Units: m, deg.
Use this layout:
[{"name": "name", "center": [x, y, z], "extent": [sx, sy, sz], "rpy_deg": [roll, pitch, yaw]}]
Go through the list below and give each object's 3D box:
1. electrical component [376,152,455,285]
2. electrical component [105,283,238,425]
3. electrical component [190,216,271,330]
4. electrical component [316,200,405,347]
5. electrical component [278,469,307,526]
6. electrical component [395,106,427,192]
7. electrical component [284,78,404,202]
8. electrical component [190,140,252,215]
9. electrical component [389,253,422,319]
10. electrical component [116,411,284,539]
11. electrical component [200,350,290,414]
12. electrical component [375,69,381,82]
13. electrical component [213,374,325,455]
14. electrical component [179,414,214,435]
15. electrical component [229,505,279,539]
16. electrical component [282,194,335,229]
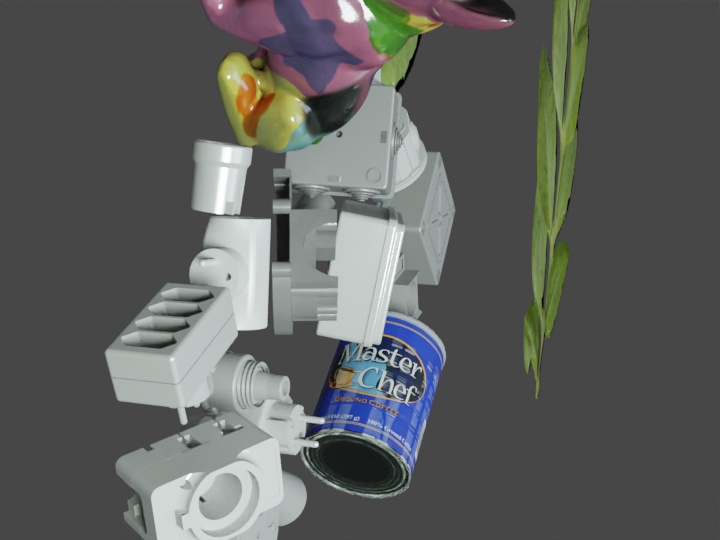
[{"name": "electrical component", "center": [0.060, -0.056, 1.159], "extent": [0.108, 0.056, 0.108], "rpy_deg": [67, 32, -53]}, {"name": "electrical component", "center": [-0.114, 0.062, 0.681], "extent": [0.083, 0.047, 0.075], "rpy_deg": [-58, 147, -55]}, {"name": "electrical component", "center": [-0.092, 0.003, 0.739], "extent": [0.079, 0.044, 0.077], "rpy_deg": [-12, 105, -71]}, {"name": "electrical component", "center": [0.000, 0.000, 0.927], "extent": [0.108, 0.056, 0.108], "rpy_deg": [-85, -173, -81]}, {"name": "electrical component", "center": [-0.073, 0.168, 0.836], "extent": [0.065, 0.044, 0.044], "rpy_deg": [57, 41, -54]}, {"name": "electrical component", "center": [0.018, -0.111, 0.990], "extent": [0.051, 0.080, 0.080], "rpy_deg": [67, 32, -45]}, {"name": "electrical component", "center": [-0.014, -0.106, 0.866], "extent": [0.048, 0.100, 0.099], "rpy_deg": [25, 70, -84]}, {"name": "electrical component", "center": [-0.095, -0.063, 0.727], "extent": [0.040, 0.040, 0.046], "rpy_deg": [-14, 114, -70]}, {"name": "electrical component", "center": [0.025, 0.027, 1.060], "extent": [0.042, 0.064, 0.081], "rpy_deg": [-45, 135, -61]}, {"name": "electrical component", "center": [-0.097, 0.133, 0.671], "extent": [0.089, 0.056, 0.050], "rpy_deg": [-19, 117, -34]}, {"name": "electrical component", "center": [-0.081, 0.081, 0.759], "extent": [0.048, 0.062, 0.048], "rpy_deg": [4, 90, -71]}, {"name": "electrical component", "center": [-0.016, -0.184, 0.923], "extent": [0.076, 0.047, 0.083], "rpy_deg": [-33, 125, -67]}, {"name": "electrical component", "center": [-0.064, 0.116, 0.794], "extent": [0.047, 0.077, 0.065], "rpy_deg": [66, 33, -55]}, {"name": "electrical component", "center": [-0.097, 0.122, 0.745], "extent": [0.040, 0.046, 0.040], "rpy_deg": [4, 90, -71]}, {"name": "electrical component", "center": [-0.094, 0.183, 0.758], "extent": [0.080, 0.051, 0.080], "rpy_deg": [4, 90, -71]}, {"name": "electrical component", "center": [-0.041, -0.041, 0.892], "extent": [0.046, 0.040, 0.040], "rpy_deg": [-69, 155, -56]}]
